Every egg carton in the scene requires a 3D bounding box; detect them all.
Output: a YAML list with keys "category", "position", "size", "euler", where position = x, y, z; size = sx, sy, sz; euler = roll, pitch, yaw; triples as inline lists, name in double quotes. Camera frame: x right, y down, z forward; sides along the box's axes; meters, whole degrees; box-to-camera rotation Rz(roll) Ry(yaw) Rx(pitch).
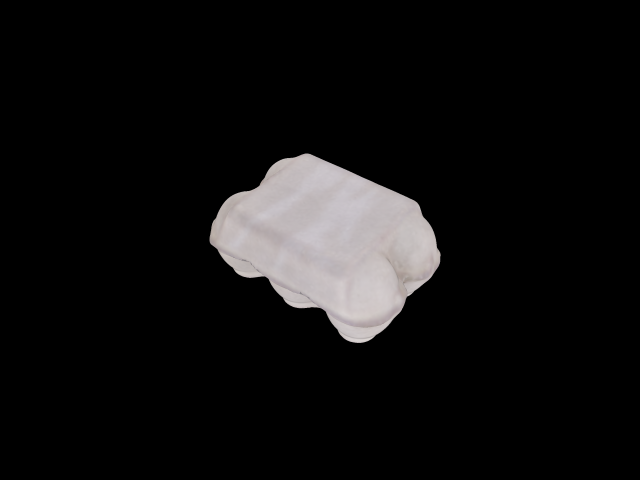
- category: "egg carton"
  position: [0.004, 0.001, 0.400]
  size: [0.150, 0.069, 0.107]
  euler: [27, 50, 25]
